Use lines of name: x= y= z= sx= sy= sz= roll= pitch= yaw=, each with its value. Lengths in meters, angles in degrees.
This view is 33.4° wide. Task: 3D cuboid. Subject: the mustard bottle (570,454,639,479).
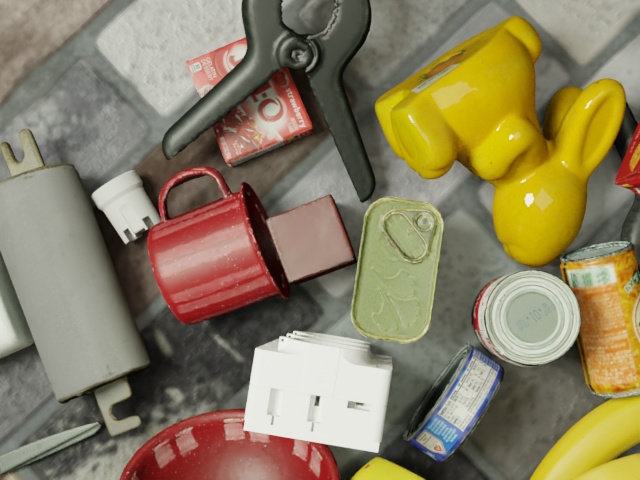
mustard bottle: x=0.149 y=0.217 z=0.742 sx=0.191 sy=0.058 sz=0.096 roll=-15 pitch=124 yaw=-11

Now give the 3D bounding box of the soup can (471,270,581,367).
soup can: x=0.148 y=0.057 z=0.774 sx=0.068 sy=0.102 sz=0.068 roll=0 pitch=86 yaw=4

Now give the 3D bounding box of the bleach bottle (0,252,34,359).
bleach bottle: x=-0.353 y=0.079 z=0.826 sx=0.251 sy=0.068 sz=0.102 roll=-20 pitch=84 yaw=4

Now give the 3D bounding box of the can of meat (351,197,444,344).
can of meat: x=0.057 y=0.024 z=0.791 sx=0.057 sy=0.084 sz=0.102 roll=8 pitch=87 yaw=4

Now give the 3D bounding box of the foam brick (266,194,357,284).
foam brick: x=-0.005 y=0.001 z=0.800 sx=0.053 sy=0.078 sz=0.051 roll=-20 pitch=86 yaw=2

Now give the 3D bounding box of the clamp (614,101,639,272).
clamp: x=0.259 y=-0.028 z=0.804 sx=0.120 sy=0.039 sz=0.171 roll=14 pitch=83 yaw=5

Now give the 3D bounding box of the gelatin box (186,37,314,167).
gelatin box: x=-0.055 y=-0.112 z=0.835 sx=0.073 sy=0.030 sz=0.089 roll=-22 pitch=85 yaw=1

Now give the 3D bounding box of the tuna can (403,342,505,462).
tuna can: x=0.098 y=0.119 z=0.781 sx=0.034 sy=0.086 sz=0.086 roll=34 pitch=89 yaw=3

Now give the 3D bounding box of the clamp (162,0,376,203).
clamp: x=-0.027 y=-0.135 z=0.782 sx=0.164 sy=0.036 sz=0.210 roll=5 pitch=109 yaw=-7

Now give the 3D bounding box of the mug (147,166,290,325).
mug: x=-0.081 y=0.003 z=0.797 sx=0.081 sy=0.093 sz=0.117 roll=-20 pitch=103 yaw=7

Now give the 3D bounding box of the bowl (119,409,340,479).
bowl: x=-0.065 y=0.196 z=0.774 sx=0.162 sy=0.162 sz=0.055 roll=-1 pitch=124 yaw=4

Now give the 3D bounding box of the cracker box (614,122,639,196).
cracker box: x=0.342 y=-0.068 z=0.763 sx=0.213 sy=0.072 sz=0.164 roll=26 pitch=82 yaw=-6

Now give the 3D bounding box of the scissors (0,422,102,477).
scissors: x=-0.265 y=0.201 z=0.834 sx=0.202 sy=0.016 sz=0.096 roll=-7 pitch=87 yaw=3

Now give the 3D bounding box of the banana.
banana: x=0.208 y=0.167 z=0.794 sx=0.198 sy=0.037 sz=0.069 roll=-37 pitch=85 yaw=1
